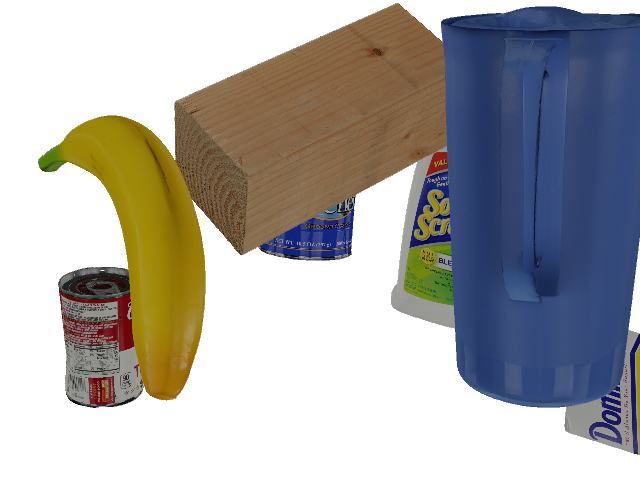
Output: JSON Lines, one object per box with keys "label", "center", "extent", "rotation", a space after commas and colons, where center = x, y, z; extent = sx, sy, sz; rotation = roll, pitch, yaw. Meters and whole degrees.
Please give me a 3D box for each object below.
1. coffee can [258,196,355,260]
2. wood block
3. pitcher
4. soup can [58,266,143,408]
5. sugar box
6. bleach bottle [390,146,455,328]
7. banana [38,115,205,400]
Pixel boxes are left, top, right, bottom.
{"label": "coffee can", "center": [-0.012, -0.058, 1.142], "extent": [0.103, 0.140, 0.103], "rotation": [4, 12, -1]}
{"label": "wood block", "center": [0.001, -0.088, 0.804], "extent": [0.205, 0.091, 0.090], "rotation": [-29, -29, -26]}
{"label": "pitcher", "center": [0.138, -0.021, 0.665], "extent": [0.149, 0.243, 0.145], "rotation": [-9, 17, -25]}
{"label": "soup can", "center": [-0.183, 0.081, 0.898], "extent": [0.068, 0.102, 0.068], "rotation": [1, 18, -1]}
{"label": "sugar box", "center": [0.290, 0.134, 0.853], "extent": [0.176, 0.093, 0.048], "rotation": [13, 26, 20]}
{"label": "bleach bottle", "center": [0.121, -0.046, 0.957], "extent": [0.103, 0.251, 0.068], "rotation": [16, 31, 27]}
{"label": "banana", "center": [-0.091, -0.009, 0.535], "extent": [0.037, 0.070, 0.198], "rotation": [12, 29, -38]}
